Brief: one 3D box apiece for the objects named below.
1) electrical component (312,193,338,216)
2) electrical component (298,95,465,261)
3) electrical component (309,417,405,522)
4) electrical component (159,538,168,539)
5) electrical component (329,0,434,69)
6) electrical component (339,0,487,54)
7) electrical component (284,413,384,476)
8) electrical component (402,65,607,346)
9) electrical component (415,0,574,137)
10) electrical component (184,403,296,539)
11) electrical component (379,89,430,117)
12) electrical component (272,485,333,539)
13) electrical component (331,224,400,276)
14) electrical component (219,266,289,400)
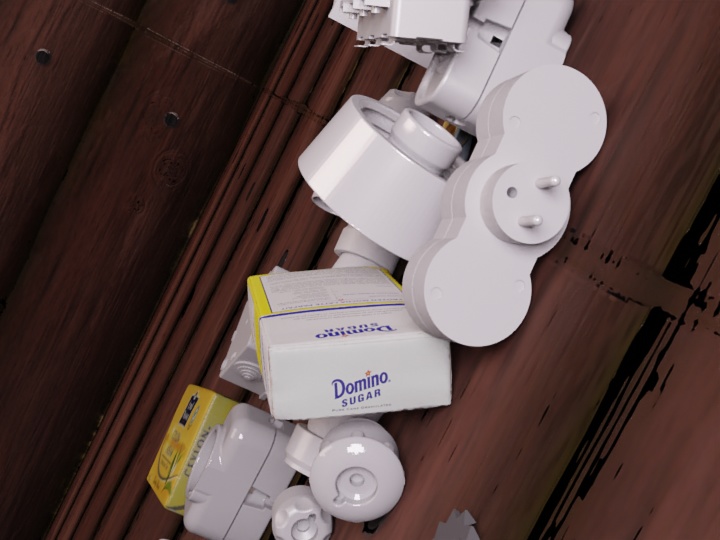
[{"bbox_3d":[-0.003,-0.091,0.928,0.077,0.044,0.079,-67,14,-13],"label":"electrical component"},{"bbox_3d":[0.026,-0.058,0.622,0.060,0.108,0.108,-54,16,18],"label":"electrical component"},{"bbox_3d":[-0.001,0.098,0.564,0.048,0.048,0.062,-61,7,16],"label":"electrical component"},{"bbox_3d":[-0.080,0.197,0.569,0.099,0.100,0.048,-80,7,-49],"label":"electrical component"},{"bbox_3d":[0.066,-0.262,0.839,0.186,0.105,0.060,-58,15,28],"label":"electrical component"},{"bbox_3d":[0.029,-0.154,0.596,0.121,0.079,0.063,-129,43,-76],"label":"electrical component"},{"bbox_3d":[-0.014,0.093,0.622,0.055,0.045,0.045,-65,13,-2],"label":"electrical component"},{"bbox_3d":[0.072,-0.030,0.494,0.138,0.052,0.074,-65,13,-5],"label":"electrical component"},{"bbox_3d":[0.081,-0.127,0.626,0.095,0.059,0.054,-65,13,-2],"label":"electrical component"},{"bbox_3d":[-0.087,0.148,0.776,0.095,0.059,0.053,-62,13,10],"label":"electrical component"},{"bbox_3d":[0.028,-0.105,0.836,0.043,0.043,0.062,-37,31,64],"label":"electrical component"},{"bbox_3d":[-0.036,0.143,0.637,0.035,0.035,0.061,-64,10,3],"label":"electrical component"},{"bbox_3d":[0.000,0.000,0.743,0.055,0.045,0.045,-66,13,-11],"label":"electrical component"},{"bbox_3d":[-0.079,0.055,0.944,0.099,0.048,0.099,-46,22,55],"label":"electrical component"}]
